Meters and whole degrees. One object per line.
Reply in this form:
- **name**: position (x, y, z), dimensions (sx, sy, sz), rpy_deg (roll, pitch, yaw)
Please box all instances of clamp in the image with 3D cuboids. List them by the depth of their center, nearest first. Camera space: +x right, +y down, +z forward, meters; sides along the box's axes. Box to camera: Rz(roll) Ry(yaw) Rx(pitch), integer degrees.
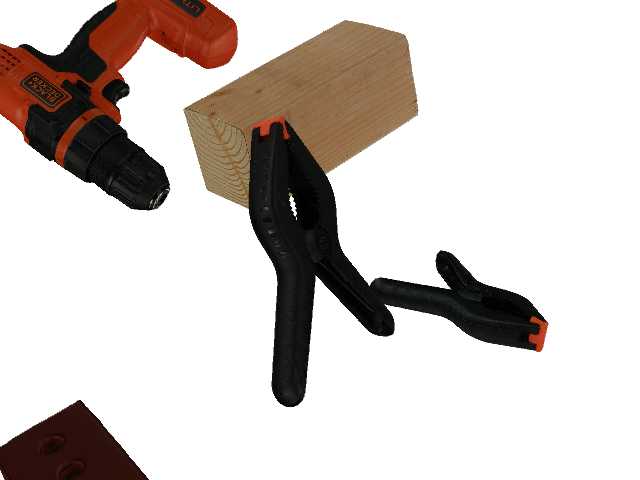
- **clamp**: position (-0.005, 0.007, 0.830), dimensions (0.036, 0.210, 0.164), rpy_deg (-12, 2, 33)
- **clamp**: position (0.146, 0.056, 1.027), dimensions (0.172, 0.039, 0.120), rpy_deg (23, 36, 28)

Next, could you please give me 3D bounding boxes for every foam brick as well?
- **foam brick**: position (-0.117, 0.129, 0.527), dimensions (0.052, 0.051, 0.078), rpy_deg (-30, 42, -25)

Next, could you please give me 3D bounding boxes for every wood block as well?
- **wood block**: position (-0.013, -0.122, 1.010), dimensions (0.205, 0.091, 0.090), rpy_deg (-34, 39, -29)

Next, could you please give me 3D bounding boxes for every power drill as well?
- **power drill**: position (-0.149, -0.125, 0.835), dimensions (0.184, 0.187, 0.057), rpy_deg (37, -34, 9)
